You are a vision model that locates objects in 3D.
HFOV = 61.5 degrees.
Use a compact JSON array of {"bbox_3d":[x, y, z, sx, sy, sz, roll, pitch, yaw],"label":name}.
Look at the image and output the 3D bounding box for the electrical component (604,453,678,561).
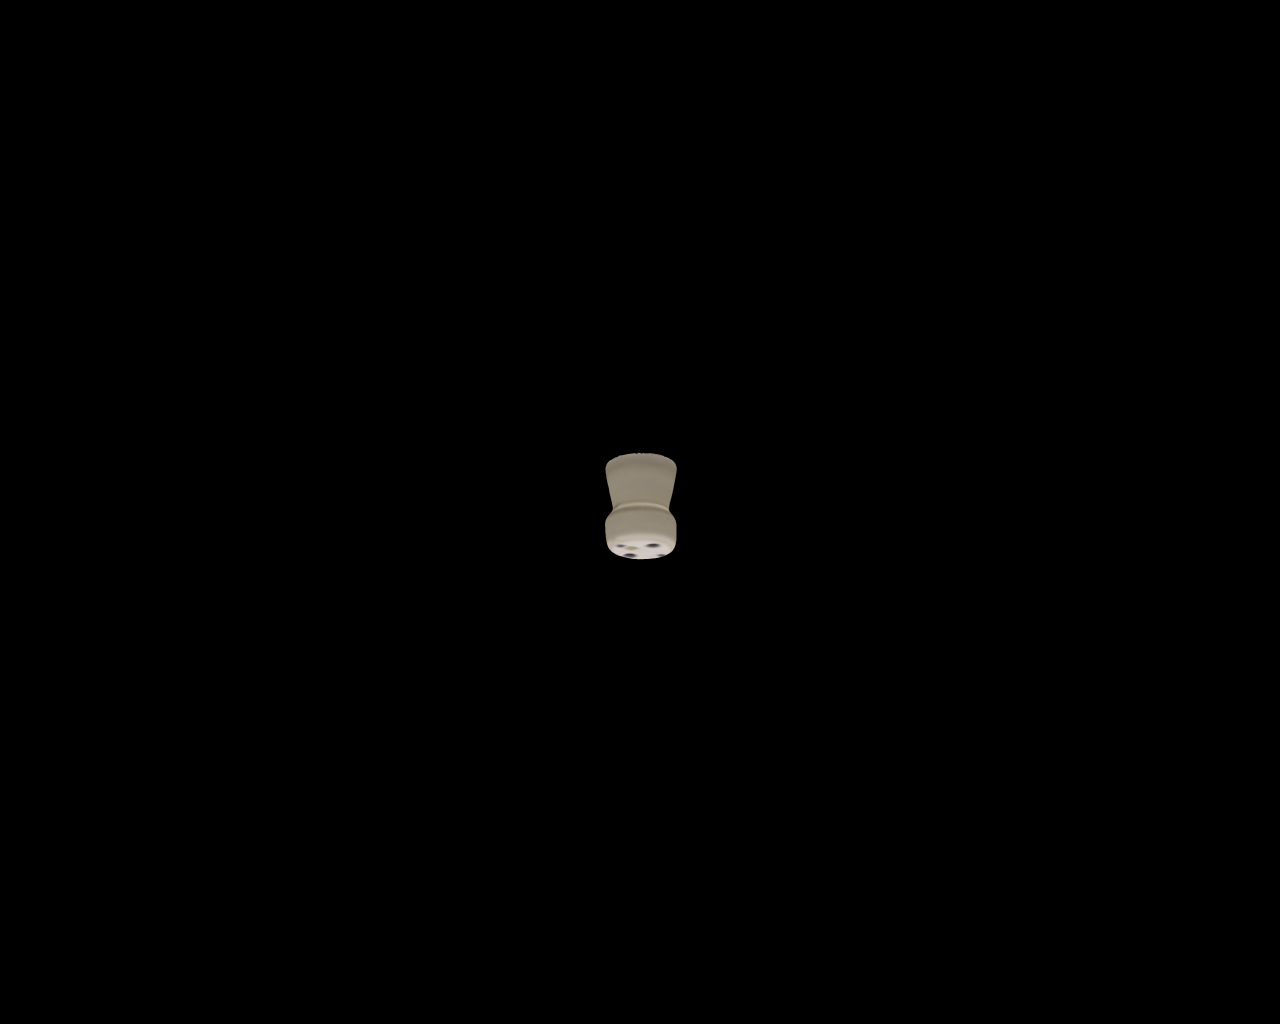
[{"bbox_3d":[0.001,-0.003,0.650,0.045,0.055,0.044,0,-20,0],"label":"electrical component"}]
